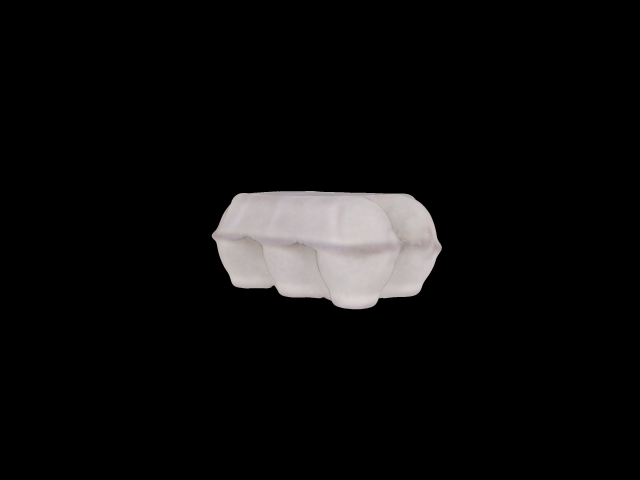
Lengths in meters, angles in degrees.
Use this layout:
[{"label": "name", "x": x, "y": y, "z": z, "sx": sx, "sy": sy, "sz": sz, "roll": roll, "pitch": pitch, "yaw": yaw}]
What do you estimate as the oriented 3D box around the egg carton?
[{"label": "egg carton", "x": 0.004, "y": 0.001, "z": 0.400, "sx": 0.149, "sy": 0.069, "sz": 0.107, "roll": 5, "pitch": 8, "yaw": 40}]
